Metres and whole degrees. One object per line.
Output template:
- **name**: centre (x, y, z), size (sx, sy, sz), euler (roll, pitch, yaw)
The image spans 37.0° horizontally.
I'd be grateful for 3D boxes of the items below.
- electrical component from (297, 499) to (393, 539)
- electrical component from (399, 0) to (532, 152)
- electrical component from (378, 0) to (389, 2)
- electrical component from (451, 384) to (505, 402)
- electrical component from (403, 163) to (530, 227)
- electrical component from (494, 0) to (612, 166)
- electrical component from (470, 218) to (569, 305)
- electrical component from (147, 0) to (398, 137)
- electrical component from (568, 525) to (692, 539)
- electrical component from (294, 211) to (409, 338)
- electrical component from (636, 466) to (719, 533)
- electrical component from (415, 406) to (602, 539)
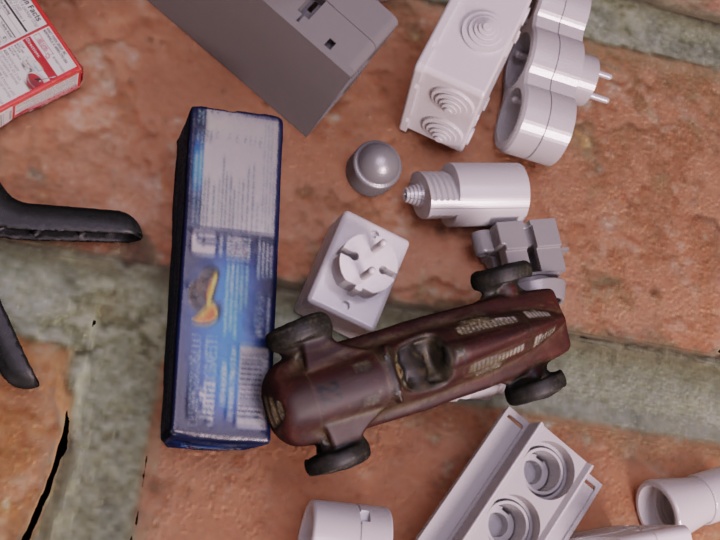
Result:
- **electrical component**: centre (-0.011, 0.165, 0.642), size (0.047, 0.055, 0.055), euler (12, 74, -10)
- **electrical component**: centre (0.070, -0.137, 0.716), size (0.048, 0.099, 0.099), euler (25, 71, 4)
- **electrical component**: centre (0.019, -0.211, 0.744), size (0.040, 0.046, 0.040), euler (4, 76, -16)
- **electrical component**: centre (0.082, 0.064, 0.700), size (0.062, 0.048, 0.048), euler (8, 75, -23)
- **electrical component**: centre (0.068, -0.051, 0.723), size (0.081, 0.043, 0.043), euler (-1, 78, -17)
- **electrical component**: centre (0.145, -0.139, 0.763), size (0.074, 0.052, 0.138), euler (15, 73, -14)
- **electrical component**: centre (0.111, -0.001, 0.724), size (0.066, 0.048, 0.055), euler (-5, 71, -19)
- **electrical component**: centre (-0.074, -0.183, 0.677), size (0.186, 0.105, 0.060), euler (41, 69, -5)
- **electrical component**: centre (0.161, 0.188, 0.670), size (0.056, 0.089, 0.050), euler (-5, 79, -18)
- **electrical component**: centre (0.000, 0.000, 0.672), size (0.047, 0.077, 0.065), euler (26, 71, -10)
- **electrical component**: centre (0.226, 0.156, 0.725), size (0.065, 0.044, 0.044), euler (-10, 80, -24)
- **electrical component**: centre (0.083, 0.158, 0.667), size (0.079, 0.063, 0.121), euler (40, 69, -5)
